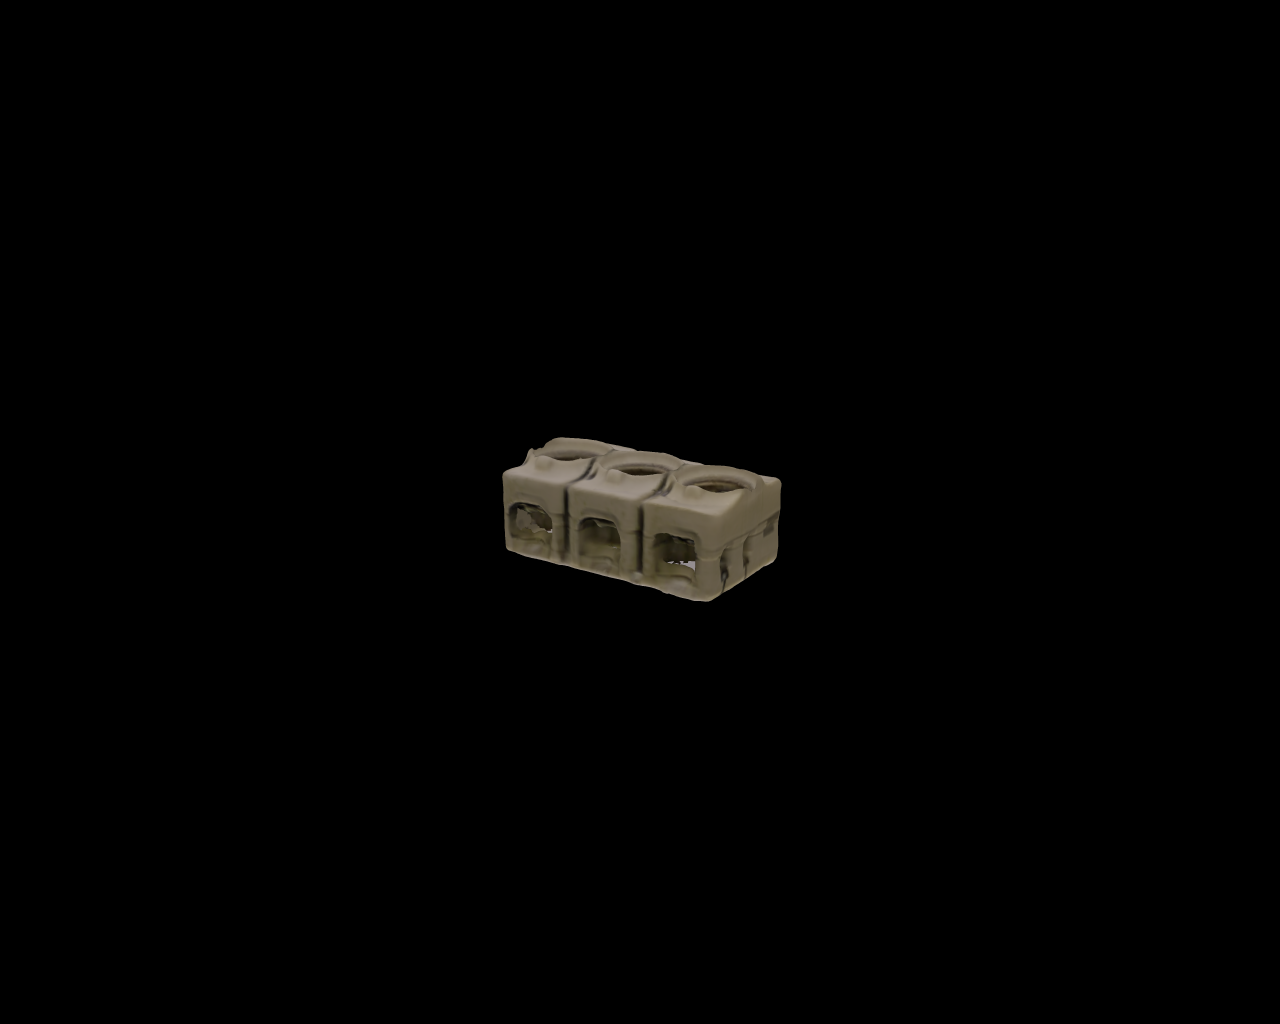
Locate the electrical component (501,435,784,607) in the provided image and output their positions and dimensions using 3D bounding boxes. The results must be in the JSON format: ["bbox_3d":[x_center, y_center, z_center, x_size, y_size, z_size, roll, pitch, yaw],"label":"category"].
[{"bbox_3d":[0.001,-0.003,0.650,0.150,0.061,0.090,12,23,31],"label":"electrical component"}]
